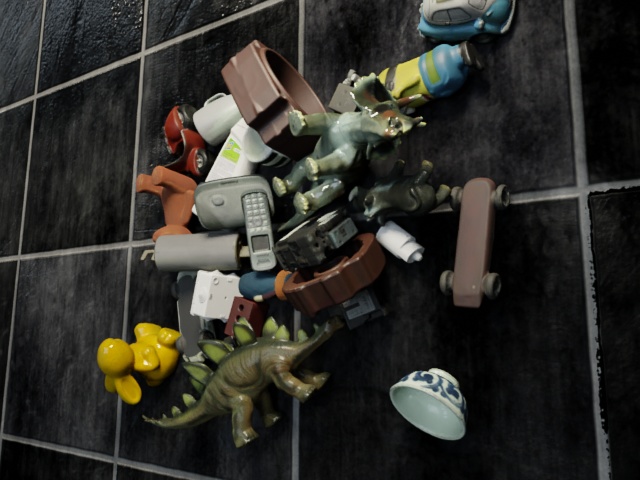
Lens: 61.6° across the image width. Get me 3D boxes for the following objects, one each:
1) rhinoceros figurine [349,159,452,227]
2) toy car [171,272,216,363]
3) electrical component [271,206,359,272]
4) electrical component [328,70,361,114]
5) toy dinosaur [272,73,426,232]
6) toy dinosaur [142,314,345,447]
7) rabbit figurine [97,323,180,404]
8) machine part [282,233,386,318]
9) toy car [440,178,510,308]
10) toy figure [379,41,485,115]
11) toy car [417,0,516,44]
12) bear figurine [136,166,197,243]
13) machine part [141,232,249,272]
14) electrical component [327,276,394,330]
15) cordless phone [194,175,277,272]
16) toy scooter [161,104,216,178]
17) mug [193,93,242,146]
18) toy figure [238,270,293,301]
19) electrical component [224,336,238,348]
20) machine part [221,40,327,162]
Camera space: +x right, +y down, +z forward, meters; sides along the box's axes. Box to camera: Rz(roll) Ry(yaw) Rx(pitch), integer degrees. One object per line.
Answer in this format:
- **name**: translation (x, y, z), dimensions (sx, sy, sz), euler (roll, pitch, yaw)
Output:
- **rhinoceros figurine**: translation (0.123, -0.069, 0.874), dimensions (0.112, 0.073, 0.190), euler (-51, 24, -16)
- **toy car**: translation (-0.262, 0.155, 1.122), dimensions (0.074, 0.056, 0.201), euler (-16, 75, 24)
- **electrical component**: translation (-0.002, -0.003, 0.922), dimensions (0.134, 0.115, 0.058), euler (-15, 110, 51)
- **electrical component**: translation (0.054, -0.260, 0.991), dimensions (0.078, 0.045, 0.102), euler (37, 102, 31)
- **toy dinosaur**: translation (0.033, -0.136, 0.916), dimensions (0.131, 0.192, 0.404), euler (66, 158, 12)
- **toy dinosaur**: translation (-0.146, 0.258, 0.973), dimensions (0.471, 0.105, 0.198), euler (-40, 76, 17)
- **rabbit figurine**: translation (-0.394, 0.249, 1.122), dimensions (0.122, 0.173, 0.162), euler (19, 88, 30)
- **machine part**: translation (0.026, 0.056, 0.889), dimensions (0.179, 0.179, 0.056), euler (-24, 104, 28)
- **toy car**: translation (0.238, 0.004, 0.821), dimensions (0.089, 0.053, 0.202), euler (0, 77, 38)
- **toy figure**: translation (0.176, -0.270, 0.894), dimensions (0.180, 0.082, 0.089), euler (-23, 50, 36)
- **toy car**: translation (0.227, -0.384, 0.868), dimensions (0.162, 0.103, 0.109), euler (8, 85, 32)
- **bear figurine**: translation (-0.329, -0.042, 1.159), dimensions (0.120, 0.132, 0.195), euler (-7, 72, 47)
- **machine part**: translation (-0.239, 0.025, 1.078), dimensions (0.243, 0.079, 0.079), euler (-3, 80, 8)
- **electrical component**: translation (0.058, 0.110, 0.916), dimensions (0.119, 0.047, 0.075), euler (-22, 84, 26)
- **cordless phone**: translation (-0.155, -0.025, 1.015), dimensions (0.147, 0.088, 0.184), euler (-9, 80, -4)
- **toy scooter**: translation (-0.312, -0.205, 1.206), dimensions (0.135, 0.075, 0.184), euler (-31, 71, 26)
- **mug**: translation (-0.205, -0.269, 1.150), dimensions (0.107, 0.080, 0.110), euler (-26, 54, 17)
- **toy figure**: translation (-0.081, 0.083, 1.015), dimensions (0.155, 0.057, 0.064), euler (-3, 86, 28)
- **electrical component**: translation (-0.173, 0.222, 1.071), dimensions (0.094, 0.021, 0.063), euler (-44, 61, 19)
- **machine part**: translation (-0.068, -0.248, 0.976), dimensions (0.087, 0.201, 0.201), euler (-35, 64, 21)
